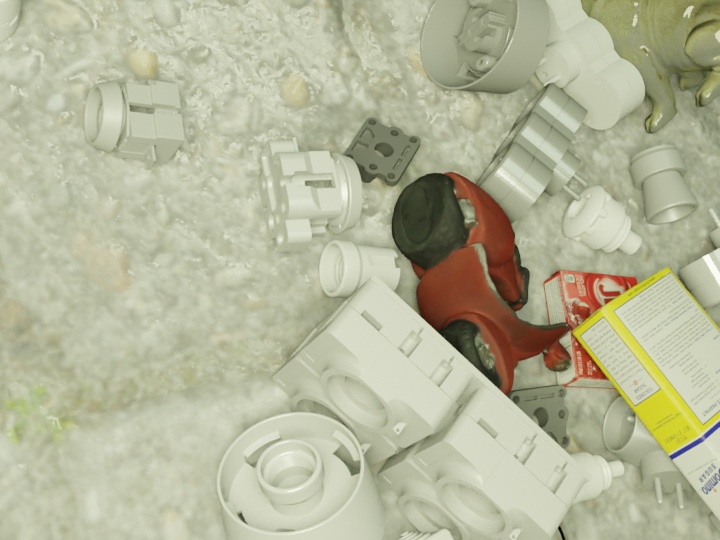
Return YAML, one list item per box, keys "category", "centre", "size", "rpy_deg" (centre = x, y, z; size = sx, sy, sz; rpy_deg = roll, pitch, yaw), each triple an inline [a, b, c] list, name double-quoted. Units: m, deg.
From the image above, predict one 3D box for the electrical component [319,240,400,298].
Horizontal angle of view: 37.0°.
- category: "electrical component"
  centre: [0.000, 0.000, 0.761]
  size: [0.046, 0.040, 0.040]
  rpy_deg: [4, 67, -30]

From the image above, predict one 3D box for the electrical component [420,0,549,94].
- category: "electrical component"
  centre: [0.102, -0.189, 0.859]
  size: [0.064, 0.099, 0.099]
  rpy_deg: [7, 66, -29]

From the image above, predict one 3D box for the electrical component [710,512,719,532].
- category: "electrical component"
  centre: [0.328, 0.196, 0.821]
  size: [0.100, 0.048, 0.099]
  rpy_deg: [-31, 83, -32]

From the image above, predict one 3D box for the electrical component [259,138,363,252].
- category: "electrical component"
  centre: [-0.034, -0.053, 0.758]
  size: [0.057, 0.058, 0.078]
  rpy_deg: [-4, 70, -23]

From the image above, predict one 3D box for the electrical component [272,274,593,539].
- category: "electrical component"
  centre: [0.040, 0.104, 0.694]
  size: [0.186, 0.105, 0.060]
  rpy_deg: [43, 58, -2]

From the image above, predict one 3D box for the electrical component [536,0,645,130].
- category: "electrical component"
  centre: [0.173, -0.177, 0.911]
  size: [0.074, 0.052, 0.138]
  rpy_deg: [-34, 85, -32]

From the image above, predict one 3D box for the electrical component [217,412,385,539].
- category: "electrical component"
  centre: [-0.037, 0.139, 0.661]
  size: [0.099, 0.064, 0.099]
  rpy_deg: [-5, 43, 5]

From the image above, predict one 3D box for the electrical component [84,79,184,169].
- category: "electrical component"
  centre: [-0.154, -0.102, 0.731]
  size: [0.055, 0.048, 0.066]
  rpy_deg: [3, 67, -32]

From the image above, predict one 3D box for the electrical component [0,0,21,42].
- category: "electrical component"
  centre: [-0.254, -0.187, 0.719]
  size: [0.055, 0.047, 0.055]
  rpy_deg: [9, 65, -21]

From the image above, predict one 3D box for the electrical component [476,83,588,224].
- category: "electrical component"
  centre: [0.149, -0.083, 0.851]
  size: [0.074, 0.052, 0.138]
  rpy_deg: [38, 50, -4]

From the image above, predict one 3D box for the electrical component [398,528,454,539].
- category: "electrical component"
  centre: [0.033, 0.220, 0.673]
  size: [0.100, 0.048, 0.099]
  rpy_deg: [-22, 79, -30]

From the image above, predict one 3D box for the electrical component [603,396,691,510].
- category: "electrical component"
  centre: [0.226, 0.139, 0.798]
  size: [0.077, 0.043, 0.079]
  rpy_deg: [17, 52, -18]

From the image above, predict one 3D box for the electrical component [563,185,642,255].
- category: "electrical component"
  centre: [0.198, -0.035, 0.866]
  size: [0.062, 0.048, 0.048]
  rpy_deg: [31, 58, -17]

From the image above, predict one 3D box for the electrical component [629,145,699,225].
- category: "electrical component"
  centre: [0.256, -0.072, 0.908]
  size: [0.045, 0.045, 0.055]
  rpy_deg: [-4, 70, -26]

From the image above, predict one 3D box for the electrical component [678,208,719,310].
- category: "electrical component"
  centre: [0.322, -0.024, 0.912]
  size: [0.138, 0.052, 0.073]
  rpy_deg: [-22, 79, -31]

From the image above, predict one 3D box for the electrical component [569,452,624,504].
- category: "electrical component"
  centre: [0.164, 0.148, 0.775]
  size: [0.061, 0.035, 0.035]
  rpy_deg: [-5, 71, -29]
